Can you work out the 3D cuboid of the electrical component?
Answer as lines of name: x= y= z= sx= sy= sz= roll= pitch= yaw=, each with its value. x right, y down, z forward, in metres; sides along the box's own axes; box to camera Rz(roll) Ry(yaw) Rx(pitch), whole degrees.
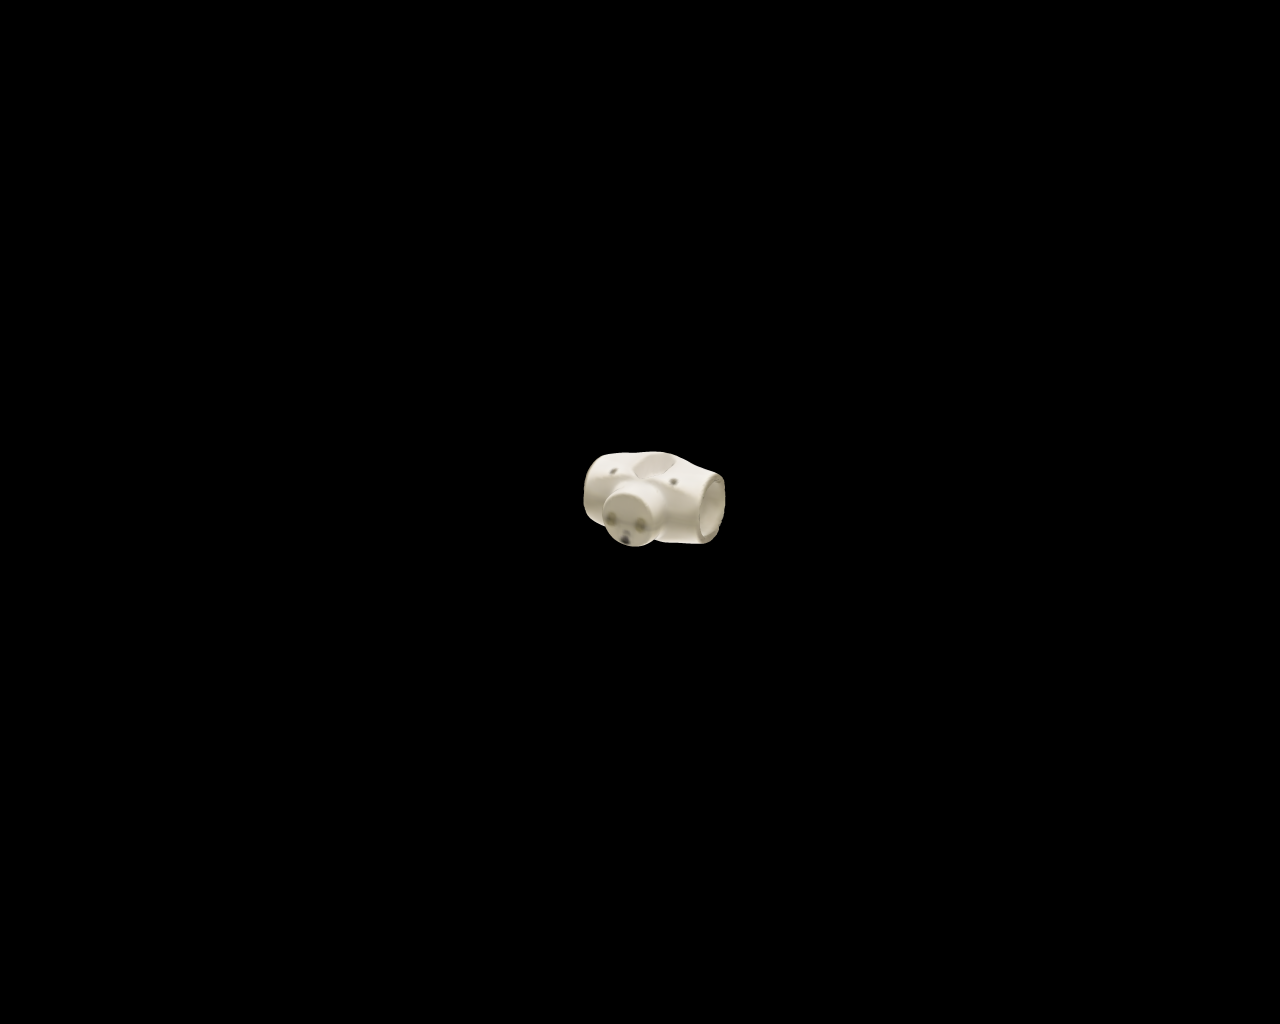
electrical component: x=0.001 y=-0.003 z=0.650 sx=0.077 sy=0.043 sz=0.079 roll=12 pitch=28 yaw=25
